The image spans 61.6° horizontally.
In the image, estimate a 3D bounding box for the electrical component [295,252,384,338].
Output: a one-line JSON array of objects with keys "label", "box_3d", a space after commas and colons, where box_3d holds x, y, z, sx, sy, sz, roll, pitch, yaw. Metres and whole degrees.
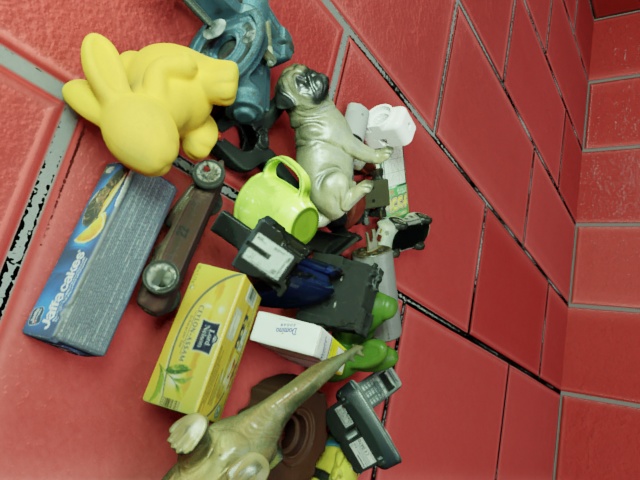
[{"label": "electrical component", "box_3d": [0.020, 0.083, 0.829, 0.058, 0.134, 0.115, 48, 53, -60]}]

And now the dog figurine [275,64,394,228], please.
[{"label": "dog figurine", "box_3d": [-0.015, -0.134, 0.769, 0.190, 0.121, 0.172, 40, 61, -19]}]

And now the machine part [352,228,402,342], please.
[{"label": "machine part", "box_3d": [0.106, 0.099, 0.997, 0.079, 0.079, 0.243, -24, 111, -51]}]

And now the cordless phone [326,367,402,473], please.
[{"label": "cordless phone", "box_3d": [0.104, 0.291, 0.906, 0.184, 0.089, 0.146, -11, 64, -56]}]

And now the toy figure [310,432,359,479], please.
[{"label": "toy figure", "box_3d": [0.030, 0.375, 0.898, 0.082, 0.089, 0.180, 56, 38, -17]}]

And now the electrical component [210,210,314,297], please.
[{"label": "electrical component", "box_3d": [-0.075, 0.009, 0.662, 0.074, 0.119, 0.048, -59, 180, 7]}]

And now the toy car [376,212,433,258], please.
[{"label": "toy car", "box_3d": [0.171, -0.014, 1.096, 0.201, 0.056, 0.073, -12, 119, -54]}]

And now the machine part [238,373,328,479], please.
[{"label": "machine part", "box_3d": [-0.052, 0.288, 0.804, 0.179, 0.056, 0.179, 1, 89, -55]}]

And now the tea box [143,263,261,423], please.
[{"label": "tea box", "box_3d": [-0.136, 0.126, 0.650, 0.098, 0.068, 0.169, 76, 30, -63]}]

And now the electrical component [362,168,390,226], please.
[{"label": "electrical component", "box_3d": [0.100, -0.085, 1.017, 0.078, 0.045, 0.102, -16, 103, -23]}]

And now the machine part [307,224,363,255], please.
[{"label": "machine part", "box_3d": [-0.002, -0.003, 0.849, 0.138, 0.084, 0.039, 20, 50, -44]}]

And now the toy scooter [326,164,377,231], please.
[{"label": "toy scooter", "box_3d": [0.050, -0.099, 0.923, 0.135, 0.075, 0.183, 8, 80, -55]}]

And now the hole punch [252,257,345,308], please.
[{"label": "hole punch", "box_3d": [-0.048, 0.057, 0.763, 0.142, 0.116, 0.092, 27, 77, -50]}]

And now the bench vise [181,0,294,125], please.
[{"label": "bench vise", "box_3d": [-0.117, -0.271, 0.656, 0.240, 0.129, 0.223, 34, 61, -53]}]

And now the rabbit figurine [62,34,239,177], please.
[{"label": "rabbit figurine", "box_3d": [-0.172, -0.138, 0.550, 0.162, 0.122, 0.173, 31, 38, -23]}]

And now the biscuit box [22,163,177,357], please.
[{"label": "biscuit box", "box_3d": [-0.224, 0.017, 0.560, 0.062, 0.059, 0.202, 42, 57, -46]}]

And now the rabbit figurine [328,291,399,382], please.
[{"label": "rabbit figurine", "box_3d": [0.054, 0.161, 0.889, 0.121, 0.159, 0.170, 36, 78, -59]}]

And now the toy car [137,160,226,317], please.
[{"label": "toy car", "box_3d": [-0.160, -0.007, 0.630, 0.089, 0.053, 0.202, 112, -5, -66]}]

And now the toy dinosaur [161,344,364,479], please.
[{"label": "toy dinosaur", "box_3d": [-0.113, 0.258, 0.602, 0.471, 0.105, 0.198, -37, 160, -18]}]
